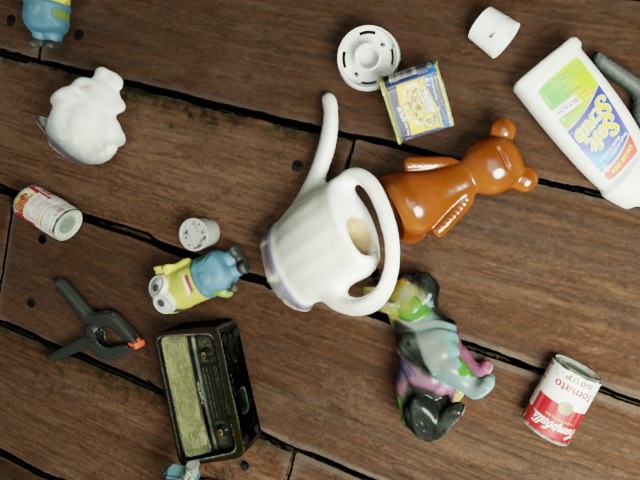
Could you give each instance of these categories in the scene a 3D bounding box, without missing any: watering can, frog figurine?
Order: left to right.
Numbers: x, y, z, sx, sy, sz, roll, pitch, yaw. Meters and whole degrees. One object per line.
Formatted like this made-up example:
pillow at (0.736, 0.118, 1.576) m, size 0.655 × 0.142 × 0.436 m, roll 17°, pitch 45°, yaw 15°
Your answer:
frog figurine at (-0.394, -0.215, 0.897) m, size 0.159 × 0.125 × 0.136 m, roll -42°, pitch 115°, yaw 7°
watering can at (0.002, -0.039, 0.783) m, size 0.221 × 0.103 × 0.354 m, roll -34°, pitch 58°, yaw 30°
